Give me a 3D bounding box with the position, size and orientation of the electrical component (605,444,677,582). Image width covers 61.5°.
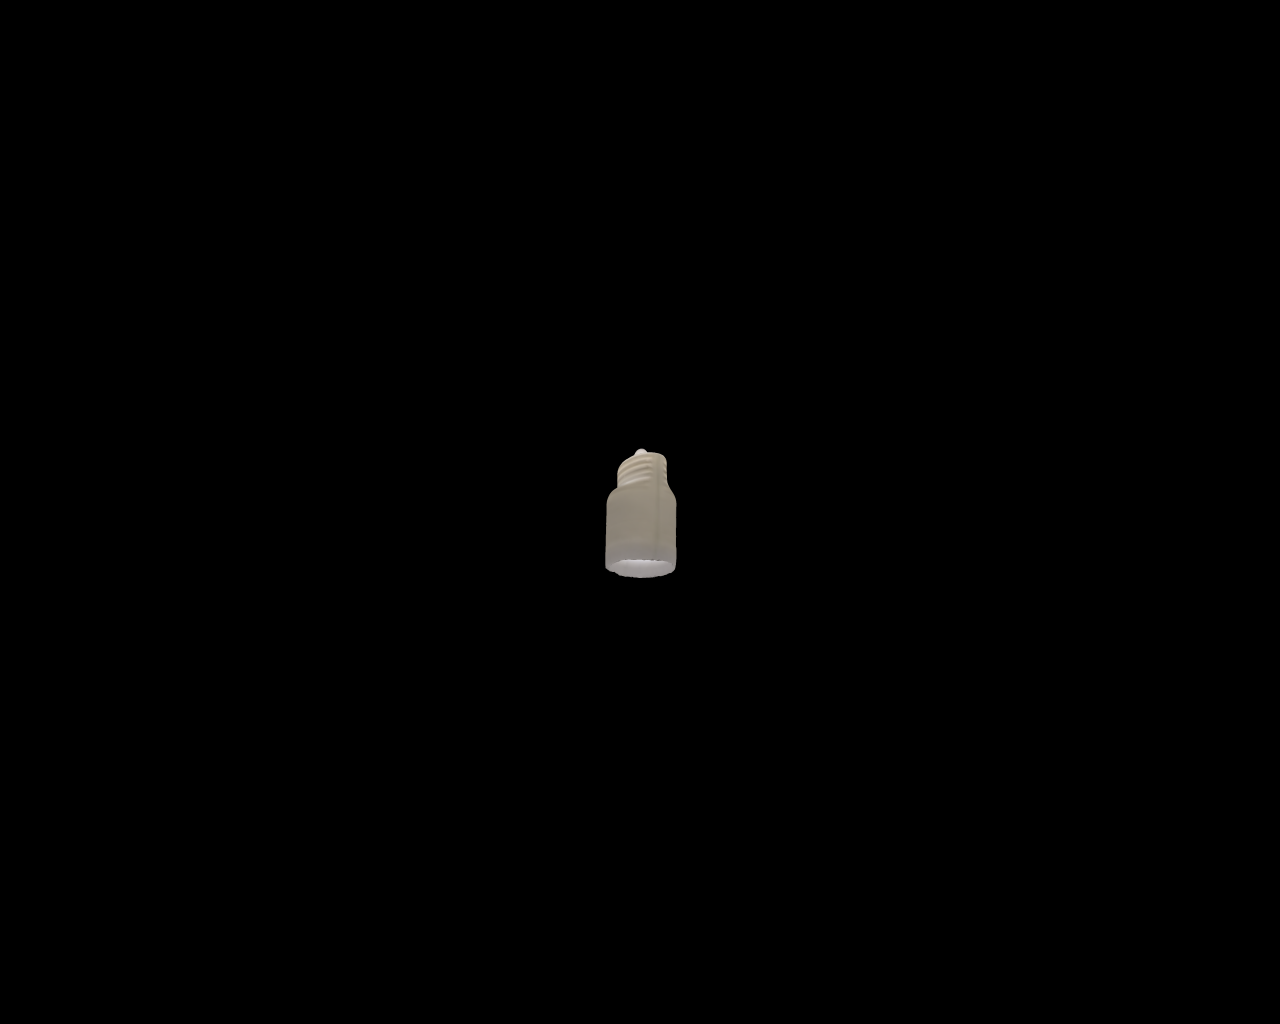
[{"bbox_3d":[0.001,-0.003,0.650,0.043,0.081,0.043,0,-21,0],"label":"electrical component"}]
